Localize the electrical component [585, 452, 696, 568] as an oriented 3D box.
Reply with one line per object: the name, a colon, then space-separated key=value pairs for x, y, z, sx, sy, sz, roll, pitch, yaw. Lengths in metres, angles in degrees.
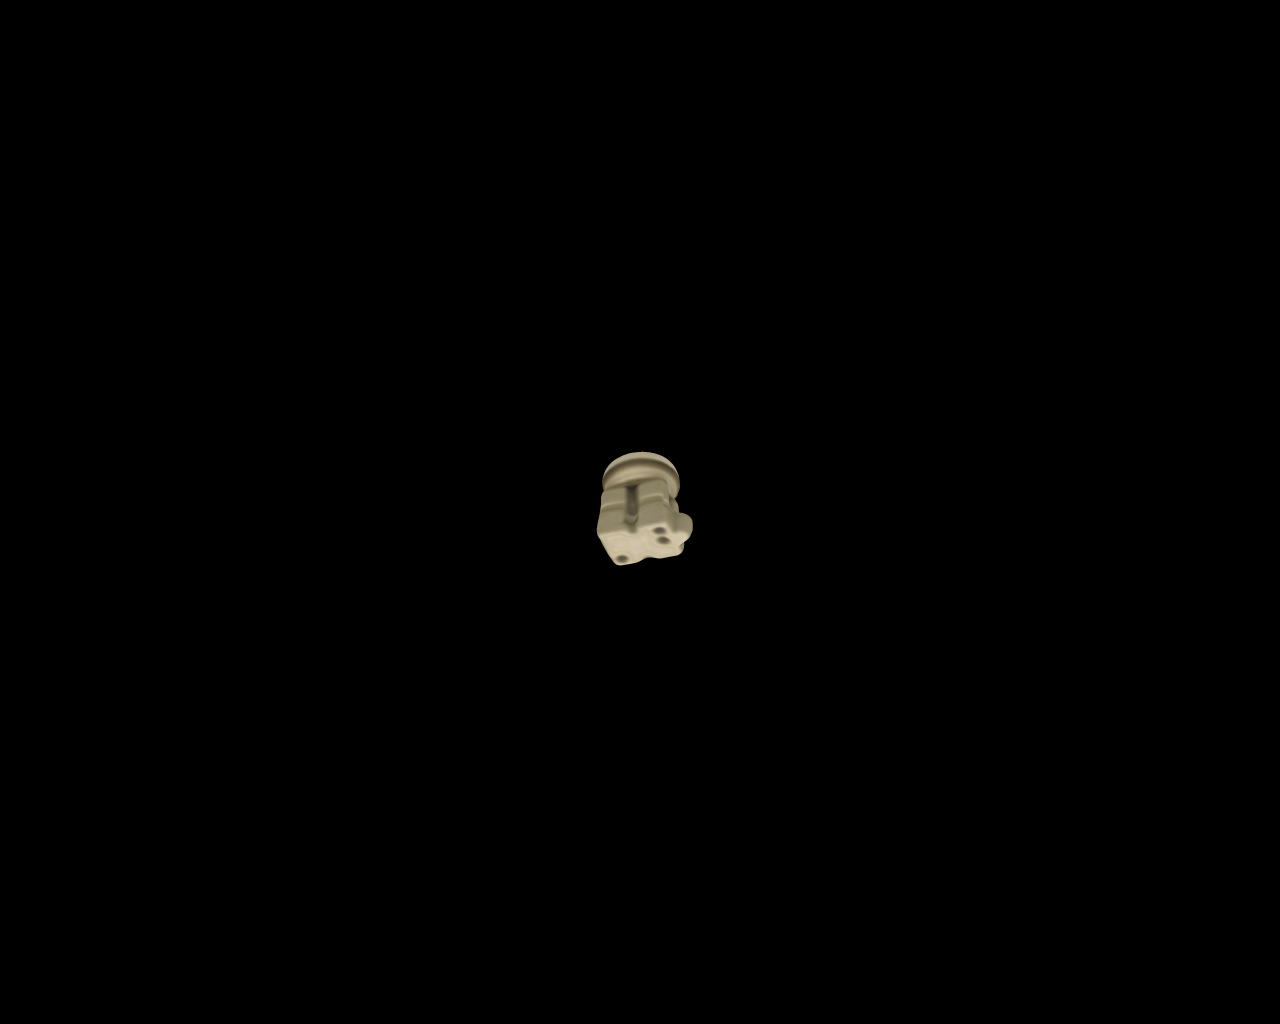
electrical component: x=0.001 y=-0.003 z=0.650 sx=0.066 sy=0.055 sz=0.048 roll=-11 pitch=-39 yaw=13
